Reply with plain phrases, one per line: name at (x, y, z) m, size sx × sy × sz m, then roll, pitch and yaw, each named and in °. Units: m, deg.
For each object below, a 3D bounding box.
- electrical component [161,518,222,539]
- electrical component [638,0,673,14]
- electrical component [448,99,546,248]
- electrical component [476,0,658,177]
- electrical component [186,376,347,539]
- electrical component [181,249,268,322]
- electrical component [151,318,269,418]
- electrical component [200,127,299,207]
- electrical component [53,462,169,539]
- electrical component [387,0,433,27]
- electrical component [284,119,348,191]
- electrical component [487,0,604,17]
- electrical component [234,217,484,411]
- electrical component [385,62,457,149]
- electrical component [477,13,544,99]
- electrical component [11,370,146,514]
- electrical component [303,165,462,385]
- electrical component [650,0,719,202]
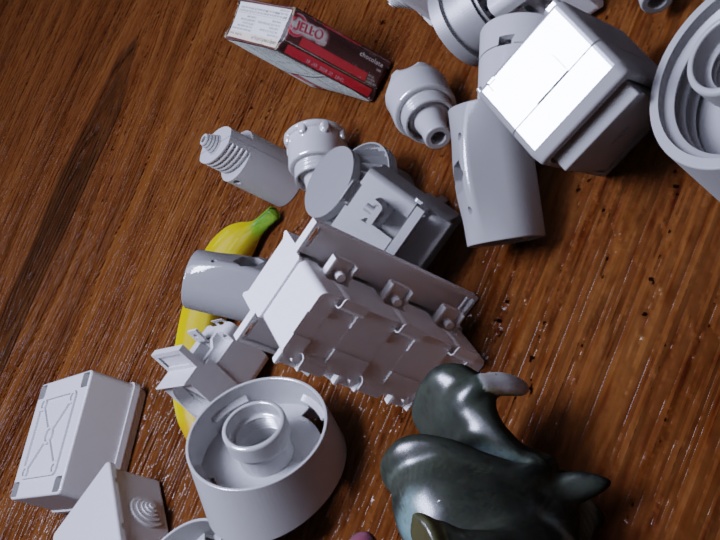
electrical component at (-0.100, 0.207, 0.674) m, size 0.099 × 0.064 × 0.099 m, roll -34°, pitch 44°, yaw 40°
electrical component at (0.154, -0.167, 0.583) m, size 0.048 × 0.048 × 0.062 m, roll -35°, pitch 50°, yaw 38°
electrical component at (0.075, -0.052, 0.609) m, size 0.079 × 0.043 × 0.077 m, roll 113°, pitch 149°, yaw -86°
electrical component at (0.118, -0.086, 0.546) m, size 0.061 × 0.096 × 0.061 m, roll -48°, pitch 64°, yaw 25°
electrical component at (-0.058, 0.116, 0.665) m, size 0.099 × 0.064 × 0.099 m, roll -11°, pitch 39°, yaw 9°
electrical component at (-0.079, 0.012, 0.776) m, size 0.079 × 0.077 × 0.043 m, roll -41°, pitch -37°, yaw -76°
electrical component at (-0.102, 0.073, 0.765) m, size 0.042 × 0.081 × 0.063 m, roll -12°, pitch 37°, yaw 51°
electrical component at (-0.088, -0.085, 0.838) m, size 0.043 × 0.081 × 0.043 m, roll -34°, pitch 44°, yaw 40°
electrical component at (-0.187, 0.210, 0.812) m, size 0.099 × 0.048 × 0.099 m, roll -52°, pitch 35°, yaw 19°
electrical component at (0.049, -0.236, 0.773) m, size 0.099 × 0.048 × 0.099 m, roll -53°, pitch 35°, yaw 18°
electrical component at (-0.031, -0.076, 0.786) m, size 0.048 × 0.048 × 0.062 m, roll -32°, pitch 51°, yaw 41°
electrical component at (0.114, -0.191, 0.648) m, size 0.056 × 0.050 × 0.089 m, roll -29°, pitch 46°, yaw 44°
electrical component at (0.005, 0.032, 0.588) m, size 0.078 × 0.121 × 0.063 m, roll -55°, pitch 36°, yaw 15°
electrical component at (0.042, -0.103, 0.699) m, size 0.043 × 0.043 × 0.062 m, roll -48°, pitch 37°, yaw 25°
electrical component at (0.095, -0.114, 0.621) m, size 0.055 × 0.055 × 0.047 m, roll -15°, pitch 61°, yaw 50°
electrical component at (-0.244, 0.150, 0.927) m, size 0.109 × 0.056 × 0.108 m, roll -18°, pitch 55°, yaw 49°
electrical component at (0.000, 0.000, 0.660) m, size 0.121 × 0.063 × 0.079 m, roll -55°, pitch -7°, yaw 15°
electrical component at (0.179, -0.082, 0.473) m, size 0.108 × 0.060 × 0.108 m, roll -34°, pitch 44°, yaw 40°
